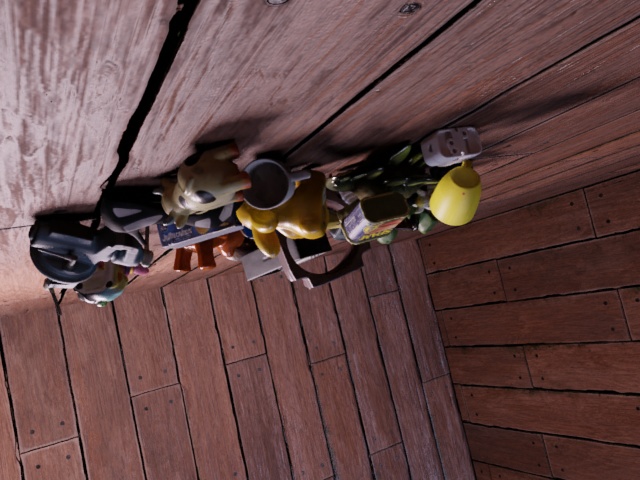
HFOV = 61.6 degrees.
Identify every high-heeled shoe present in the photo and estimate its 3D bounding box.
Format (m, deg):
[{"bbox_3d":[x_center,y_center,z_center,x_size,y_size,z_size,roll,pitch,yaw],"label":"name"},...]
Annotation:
[{"bbox_3d":[-0.241,-0.075,0.911,0.249,0.086,0.145,-30,146,-15],"label":"high-heeled shoe"}]

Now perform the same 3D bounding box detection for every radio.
[{"bbox_3d":[-0.087,0.036,1.391,0.230,0.073,0.131,-22,174,43],"label":"radio"}]

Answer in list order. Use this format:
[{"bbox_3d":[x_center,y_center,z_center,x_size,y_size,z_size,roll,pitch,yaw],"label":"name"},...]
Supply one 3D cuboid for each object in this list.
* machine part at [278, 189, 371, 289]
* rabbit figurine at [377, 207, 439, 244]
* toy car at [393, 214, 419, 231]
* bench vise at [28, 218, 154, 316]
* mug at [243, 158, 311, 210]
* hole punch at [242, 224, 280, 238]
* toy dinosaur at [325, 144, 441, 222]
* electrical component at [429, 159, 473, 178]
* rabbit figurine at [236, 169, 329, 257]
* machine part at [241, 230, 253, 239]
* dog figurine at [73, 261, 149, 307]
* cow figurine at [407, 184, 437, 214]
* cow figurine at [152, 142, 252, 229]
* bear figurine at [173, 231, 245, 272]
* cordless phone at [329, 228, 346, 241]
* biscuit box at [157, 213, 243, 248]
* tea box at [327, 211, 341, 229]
[{"bbox_3d":[-0.003,-0.004,1.234,0.201,0.201,0.087,-23,-178,-15],"label":"machine part"},{"bbox_3d":[0.195,-0.064,1.414,0.121,0.159,0.170,-5,152,-44],"label":"rabbit figurine"},{"bbox_3d":[0.162,-0.063,1.257,0.089,0.053,0.202,4,-165,-14],"label":"toy car"},{"bbox_3d":[-0.445,0.034,1.012,0.223,0.129,0.240,5,146,-47],"label":"bench vise"},{"bbox_3d":[-0.069,-0.100,0.889,0.110,0.080,0.107,-20,-174,9],"label":"mug"},{"bbox_3d":[-0.111,-0.062,1.097,0.142,0.092,0.115,-9,171,-1],"label":"hole punch"},{"bbox_3d":[0.116,-0.114,1.037,0.199,0.105,0.471,-27,176,37],"label":"toy dinosaur"},{"bbox_3d":[0.330,-0.161,1.283,0.119,0.047,0.075,-10,174,-32],"label":"electrical component"},{"bbox_3d":[-0.075,-0.043,0.992,0.173,0.162,0.121,6,134,9],"label":"rabbit figurine"},{"bbox_3d":[-0.135,-0.036,1.327,0.079,0.079,0.243,-14,173,13],"label":"machine part"},{"bbox_3d":[-0.468,0.074,1.223,0.108,0.191,0.219,-19,159,1],"label":"dog figurine"},{"bbox_3d":[0.226,-0.106,1.256,0.098,0.068,0.167,-4,-161,-14],"label":"cow figurine"},{"bbox_3d":[-0.182,-0.075,0.807,0.127,0.085,0.195,-17,178,-18],"label":"cow figurine"},{"bbox_3d":[-0.257,0.014,1.321,0.120,0.132,0.195,-6,172,28],"label":"bear figurine"},{"bbox_3d":[0.121,-0.065,1.621,0.184,0.088,0.146,-19,172,20],"label":"cordless phone"},{"bbox_3d":[-0.259,-0.032,1.178,0.203,0.059,0.063,-16,175,21],"label":"biscuit box"},{"bbox_3d":[0.042,-0.070,1.439,0.169,0.068,0.098,-8,173,-34],"label":"tea box"}]
